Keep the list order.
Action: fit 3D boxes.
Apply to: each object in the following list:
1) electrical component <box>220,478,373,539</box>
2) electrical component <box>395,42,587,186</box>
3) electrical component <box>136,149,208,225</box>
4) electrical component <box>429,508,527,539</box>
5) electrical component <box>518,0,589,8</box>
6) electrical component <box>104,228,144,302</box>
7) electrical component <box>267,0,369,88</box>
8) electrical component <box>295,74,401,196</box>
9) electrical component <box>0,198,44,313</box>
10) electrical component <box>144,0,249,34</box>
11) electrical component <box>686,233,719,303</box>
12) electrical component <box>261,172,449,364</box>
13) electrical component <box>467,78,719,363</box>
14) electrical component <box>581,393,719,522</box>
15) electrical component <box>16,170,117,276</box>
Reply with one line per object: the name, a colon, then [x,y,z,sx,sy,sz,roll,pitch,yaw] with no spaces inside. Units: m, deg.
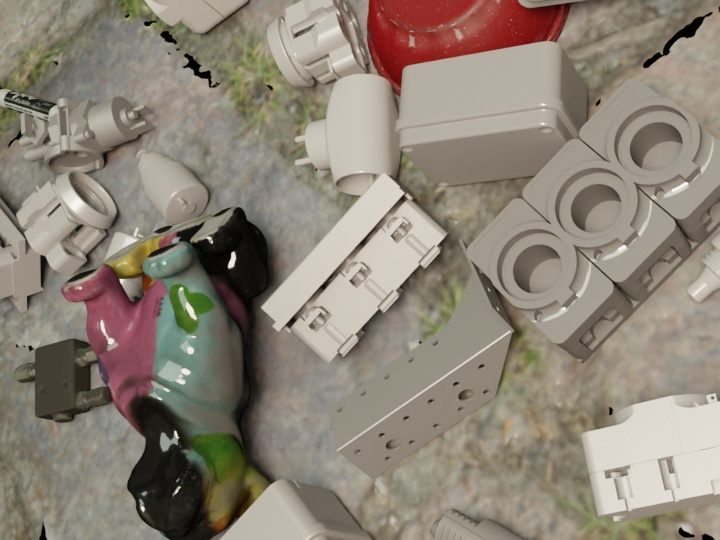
electrical component: [-0.053,0.197,0.689,0.113,0.078,0.057,-48,56,7]
electrical component: [0.088,-0.099,0.707,0.113,0.078,0.057,-5,69,27]
electrical component: [-0.153,-0.069,0.851,0.040,0.040,0.078,-48,58,7]
electrical component: [0.077,0.173,0.646,0.081,0.043,0.043,25,87,32]
electrical component: [0.150,-0.221,0.697,0.113,0.057,0.078,-10,66,-9]
electrical component: [-0.184,0.006,0.844,0.040,0.040,0.078,16,83,31]
electrical component: [-0.033,-0.172,0.808,0.057,0.058,0.078,-22,65,18]
electrical component: [-0.013,-0.094,0.781,0.079,0.043,0.077,-10,70,26]
electrical component: [-0.325,-0.025,0.910,0.121,0.063,0.078,43,138,32]
electrical component: [-0.143,-0.236,0.866,0.059,0.095,0.053,-32,62,16]
electrical component: [0.218,-0.005,0.632,0.061,0.035,0.035,-45,59,12]
electrical component: [0.000,0.000,0.728,0.063,0.079,0.121,43,97,2]
electrical component: [0.151,-0.031,0.660,0.150,0.062,0.089,-47,59,8]
electrical component: [0.177,0.105,0.609,0.089,0.050,0.055,-18,66,23]
electrical component: [-0.237,-0.044,0.879,0.057,0.058,0.078,-41,60,15]
